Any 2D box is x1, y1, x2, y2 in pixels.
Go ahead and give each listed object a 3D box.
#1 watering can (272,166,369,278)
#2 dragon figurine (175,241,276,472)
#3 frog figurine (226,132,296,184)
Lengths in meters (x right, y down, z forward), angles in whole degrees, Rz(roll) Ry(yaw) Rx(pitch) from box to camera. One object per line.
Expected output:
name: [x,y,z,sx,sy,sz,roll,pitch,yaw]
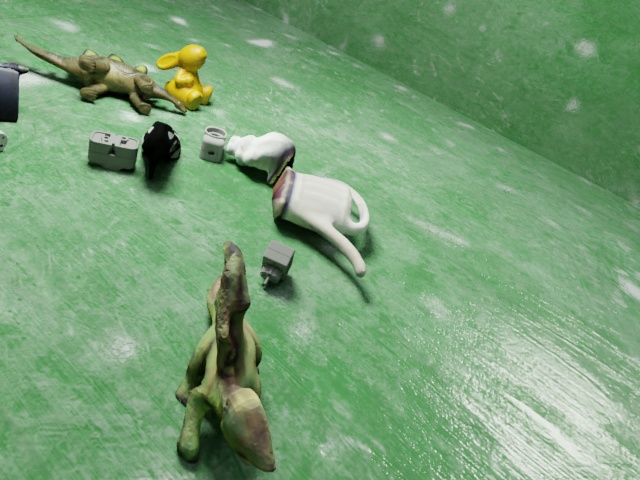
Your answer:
watering can: [0.003,-0.056,1.103,0.224,0.102,0.355,15,31,-8]
dragon figurine: [-0.113,0.111,0.657,0.122,0.237,0.420,3,37,-19]
frog figurine: [-0.144,-0.224,1.272,0.160,0.120,0.140,37,51,4]
